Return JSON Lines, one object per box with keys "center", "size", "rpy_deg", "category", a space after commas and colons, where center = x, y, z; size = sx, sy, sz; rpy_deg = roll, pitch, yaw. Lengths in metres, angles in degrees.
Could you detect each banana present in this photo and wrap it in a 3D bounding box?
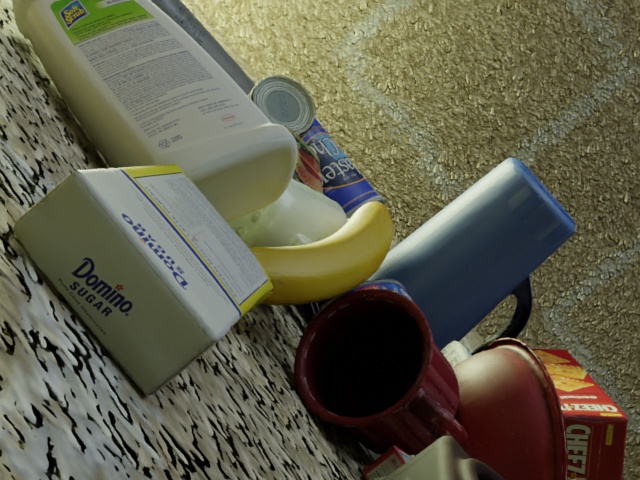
{"center": [-0.003, 0.008, 0.687], "size": [0.197, 0.037, 0.070], "rpy_deg": [-10, 57, -48], "category": "banana"}

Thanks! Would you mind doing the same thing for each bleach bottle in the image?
{"center": [-0.123, -0.117, 0.696], "size": [0.251, 0.102, 0.068], "rpy_deg": [52, -31, 26], "category": "bleach bottle"}

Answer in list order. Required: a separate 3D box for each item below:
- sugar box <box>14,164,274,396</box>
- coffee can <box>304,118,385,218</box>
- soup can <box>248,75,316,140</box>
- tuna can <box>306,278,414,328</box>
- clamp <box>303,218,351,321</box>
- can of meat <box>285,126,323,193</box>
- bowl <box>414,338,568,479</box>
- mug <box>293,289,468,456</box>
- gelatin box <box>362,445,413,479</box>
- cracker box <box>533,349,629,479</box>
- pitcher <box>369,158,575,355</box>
{"center": [-0.077, 0.011, 0.517], "size": [0.093, 0.048, 0.176], "rpy_deg": [50, 10, 1], "category": "sugar box"}
{"center": [-0.013, -0.063, 1.150], "size": [0.140, 0.103, 0.102], "rpy_deg": [51, 6, 11], "category": "coffee can"}
{"center": [-0.054, -0.107, 1.044], "size": [0.068, 0.068, 0.102], "rpy_deg": [51, -35, 4], "category": "soup can"}
{"center": [0.033, 0.069, 0.770], "size": [0.086, 0.086, 0.034], "rpy_deg": [42, 12, -53], "category": "tuna can"}
{"center": [-0.006, 0.001, 0.846], "size": [0.039, 0.120, 0.172], "rpy_deg": [3, 34, -39], "category": "clamp"}
{"center": [-0.033, -0.049, 0.988], "size": [0.102, 0.057, 0.084], "rpy_deg": [42, 36, -58], "category": "can of meat"}
{"center": [0.107, 0.148, 0.740], "size": [0.055, 0.162, 0.162], "rpy_deg": [3, 25, -17], "category": "bowl"}
{"center": [0.049, 0.096, 0.686], "size": [0.117, 0.093, 0.081], "rpy_deg": [32, -12, 37], "category": "mug"}
{"center": [0.070, 0.177, 0.658], "size": [0.073, 0.030, 0.089], "rpy_deg": [40, 12, -52], "category": "gelatin box"}
{"center": [0.219, 0.207, 0.998], "size": [0.213, 0.072, 0.164], "rpy_deg": [-89, -179, -80], "category": "cracker box"}
{"center": [0.161, 0.034, 1.165], "size": [0.149, 0.243, 0.145], "rpy_deg": [32, 20, -50], "category": "pitcher"}
